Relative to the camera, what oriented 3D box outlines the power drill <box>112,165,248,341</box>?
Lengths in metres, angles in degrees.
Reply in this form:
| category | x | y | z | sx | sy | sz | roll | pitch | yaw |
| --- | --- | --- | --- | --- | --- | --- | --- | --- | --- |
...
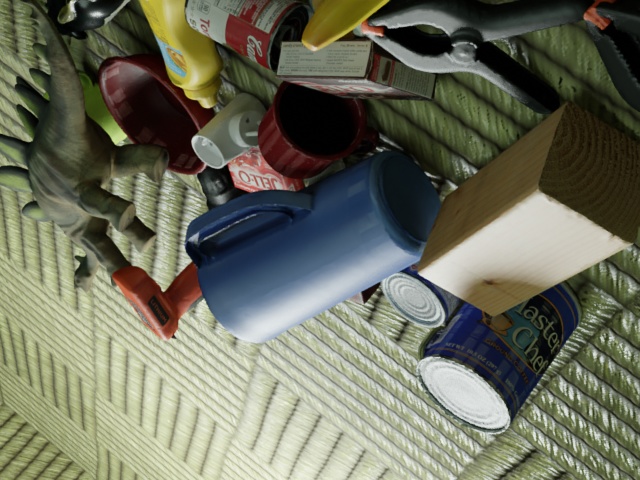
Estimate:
| category | x | y | z | sx | sy | sz | roll | pitch | yaw |
| --- | --- | --- | --- | --- | --- | --- | --- | --- | --- |
| power drill | -0.149 | 0.014 | 1.257 | 0.057 | 0.187 | 0.184 | 33 | 156 | 46 |

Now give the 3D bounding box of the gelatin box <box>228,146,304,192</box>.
| category | x | y | z | sx | sy | sz | roll | pitch | yaw |
| --- | --- | --- | --- | --- | --- | --- | --- | --- | --- |
| gelatin box | -0.064 | -0.081 | 1.183 | 0.089 | 0.030 | 0.073 | 22 | 145 | 33 |

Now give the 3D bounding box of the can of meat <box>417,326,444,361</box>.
| category | x | y | z | sx | sy | sz | roll | pitch | yaw |
| --- | --- | --- | --- | --- | --- | --- | --- | --- | --- |
| can of meat | 0.171 | 0.140 | 1.168 | 0.084 | 0.057 | 0.102 | -12 | 121 | 53 |

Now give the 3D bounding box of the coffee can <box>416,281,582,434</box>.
| category | x | y | z | sx | sy | sz | roll | pitch | yaw |
| --- | --- | --- | --- | --- | --- | --- | --- | --- | --- |
| coffee can | 0.172 | 0.100 | 1.022 | 0.103 | 0.140 | 0.103 | 30 | 149 | 20 |

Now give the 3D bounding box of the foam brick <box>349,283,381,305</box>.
| category | x | y | z | sx | sy | sz | roll | pitch | yaw |
| --- | --- | --- | --- | --- | --- | --- | --- | --- | --- |
| foam brick | 0.036 | 0.021 | 1.175 | 0.051 | 0.053 | 0.078 | 21 | 143 | 34 |

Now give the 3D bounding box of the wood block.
| category | x | y | z | sx | sy | sz | roll | pitch | yaw |
| --- | --- | --- | --- | --- | --- | --- | --- | --- | --- |
| wood block | 0.175 | -0.018 | 0.895 | 0.090 | 0.090 | 0.206 | 30 | 153 | -10 |

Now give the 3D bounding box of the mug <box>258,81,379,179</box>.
| category | x | y | z | sx | sy | sz | roll | pitch | yaw |
| --- | --- | --- | --- | --- | --- | --- | --- | --- | --- |
| mug | -0.001 | -0.105 | 1.029 | 0.117 | 0.093 | 0.082 | 10 | 162 | -17 |

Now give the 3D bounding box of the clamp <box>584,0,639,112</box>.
| category | x | y | z | sx | sy | sz | roll | pitch | yaw |
| --- | --- | --- | --- | --- | --- | --- | --- | --- | --- |
| clamp | 0.269 | -0.093 | 0.752 | 0.210 | 0.036 | 0.165 | 39 | 151 | 9 |

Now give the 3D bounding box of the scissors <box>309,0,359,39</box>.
| category | x | y | z | sx | sy | sz | roll | pitch | yaw |
| --- | --- | --- | --- | --- | --- | --- | --- | --- | --- |
| scissors | -0.019 | -0.244 | 0.925 | 0.202 | 0.016 | 0.096 | 41 | 151 | 4 |

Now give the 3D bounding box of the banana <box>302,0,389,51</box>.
| category | x | y | z | sx | sy | sz | roll | pitch | yaw |
| --- | --- | --- | --- | --- | --- | --- | --- | --- | --- |
| banana | 0.069 | -0.204 | 0.772 | 0.198 | 0.069 | 0.037 | -27 | 114 | 24 |

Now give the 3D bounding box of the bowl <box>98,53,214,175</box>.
| category | x | y | z | sx | sy | sz | roll | pitch | yaw |
| --- | --- | --- | --- | --- | --- | --- | --- | --- | --- |
| bowl | -0.171 | -0.152 | 1.194 | 0.162 | 0.055 | 0.162 | 31 | 149 | 21 |

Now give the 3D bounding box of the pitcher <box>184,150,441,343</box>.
| category | x | y | z | sx | sy | sz | roll | pitch | yaw |
| --- | --- | --- | --- | --- | --- | --- | --- | --- | --- |
| pitcher | -0.007 | 0.001 | 1.057 | 0.243 | 0.149 | 0.145 | -27 | 89 | 37 |

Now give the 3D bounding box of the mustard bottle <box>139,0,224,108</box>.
| category | x | y | z | sx | sy | sz | roll | pitch | yaw |
| --- | --- | --- | --- | --- | --- | --- | --- | --- | --- |
| mustard bottle | -0.139 | -0.211 | 1.066 | 0.096 | 0.058 | 0.191 | 44 | 160 | 44 |

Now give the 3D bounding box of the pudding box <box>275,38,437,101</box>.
| category | x | y | z | sx | sy | sz | roll | pitch | yaw |
| --- | --- | --- | --- | --- | --- | --- | --- | --- | --- |
| pudding box | 0.031 | -0.146 | 0.922 | 0.089 | 0.039 | 0.114 | 7 | 180 | -45 |

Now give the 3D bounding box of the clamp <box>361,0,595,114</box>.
| category | x | y | z | sx | sy | sz | roll | pitch | yaw |
| --- | --- | --- | --- | --- | --- | --- | --- | --- | --- |
| clamp | 0.119 | -0.148 | 0.821 | 0.171 | 0.039 | 0.120 | 9 | 140 | 14 |

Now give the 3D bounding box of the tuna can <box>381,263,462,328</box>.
| category | x | y | z | sx | sy | sz | roll | pitch | yaw |
| --- | --- | --- | --- | --- | --- | --- | --- | --- | --- |
| tuna can | 0.108 | 0.054 | 1.150 | 0.086 | 0.033 | 0.086 | 30 | 149 | 21 |

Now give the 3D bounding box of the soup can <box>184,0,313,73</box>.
| category | x | y | z | sx | sy | sz | roll | pitch | yaw |
| --- | --- | --- | --- | --- | --- | --- | --- | --- | --- |
| soup can | -0.065 | -0.205 | 0.980 | 0.102 | 0.068 | 0.068 | 31 | 149 | 21 |

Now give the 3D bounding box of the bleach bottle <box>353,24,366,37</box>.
| category | x | y | z | sx | sy | sz | roll | pitch | yaw |
| --- | --- | --- | --- | --- | --- | --- | --- | --- | --- |
| bleach bottle | 0.003 | -0.259 | 0.793 | 0.068 | 0.102 | 0.251 | -8 | 131 | 16 |
